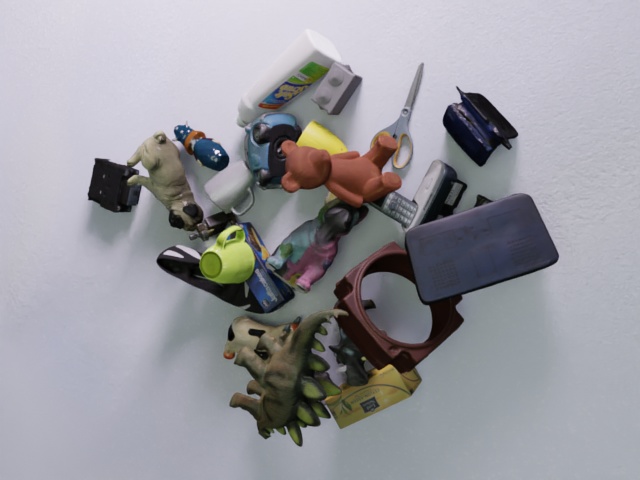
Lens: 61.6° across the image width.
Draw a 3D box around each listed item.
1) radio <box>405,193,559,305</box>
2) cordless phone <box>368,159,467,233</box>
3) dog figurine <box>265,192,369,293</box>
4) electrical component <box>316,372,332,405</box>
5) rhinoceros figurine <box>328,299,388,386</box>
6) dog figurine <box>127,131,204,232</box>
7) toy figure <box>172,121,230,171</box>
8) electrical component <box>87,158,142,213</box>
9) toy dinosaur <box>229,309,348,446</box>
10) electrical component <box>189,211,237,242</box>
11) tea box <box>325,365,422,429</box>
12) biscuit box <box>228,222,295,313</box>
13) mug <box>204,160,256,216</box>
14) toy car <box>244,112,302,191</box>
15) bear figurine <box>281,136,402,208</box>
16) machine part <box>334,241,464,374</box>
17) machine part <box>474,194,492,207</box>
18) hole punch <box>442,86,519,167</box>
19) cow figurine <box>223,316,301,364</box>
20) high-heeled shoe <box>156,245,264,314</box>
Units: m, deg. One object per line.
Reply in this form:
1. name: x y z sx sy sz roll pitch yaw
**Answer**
1. radio: 0.261 0.016 0.902 0.230 0.073 0.131 -18 79 4
2. cordless phone: 0.167 -0.097 1.017 0.184 0.088 0.146 36 109 38
3. dog figurine: -0.002 -0.003 1.084 0.108 0.191 0.219 41 80 -2
4. electrical component: -0.005 0.305 1.150 0.063 0.021 0.094 -45 75 21
5. rhinoceros figurine: 0.065 0.186 1.035 0.112 0.073 0.190 -31 44 22
6. dog figurine: -0.323 -0.128 1.203 0.191 0.121 0.172 40 143 13
7. toy figure: -0.271 -0.209 1.212 0.155 0.064 0.057 37 149 22
8. electrical component: -0.503 -0.131 1.325 0.134 0.058 0.114 19 104 23
9. toy dinosaur: -0.059 0.265 1.023 0.199 0.105 0.470 30 132 18
10. electrical component: -0.232 -0.027 1.191 0.045 0.102 0.078 56 139 12
11. tea box: 0.106 0.295 1.058 0.170 0.098 0.068 -32 82 21
12. biscuit box: -0.136 0.058 1.170 0.063 0.059 0.203 -38 79 22
13. mug: -0.181 -0.114 1.167 0.107 0.080 0.110 -43 71 12
14. toy car: -0.109 -0.190 1.124 0.103 0.109 0.161 25 117 45
15. bear figurine: 0.033 -0.135 0.982 0.132 0.196 0.120 -37 45 51
16. machine part: 0.141 0.117 0.969 0.201 0.201 0.087 51 151 12
17. machine part: 0.331 -0.021 0.964 0.139 0.039 0.084 29 97 22
18. hole punch: 0.270 -0.191 0.940 0.092 0.116 0.142 -41 77 30
19. cow figurine: -0.111 0.217 1.161 0.195 0.085 0.127 14 106 24
20. high-heeled shoe: -0.236 0.090 1.171 0.249 0.145 0.086 34 108 20
